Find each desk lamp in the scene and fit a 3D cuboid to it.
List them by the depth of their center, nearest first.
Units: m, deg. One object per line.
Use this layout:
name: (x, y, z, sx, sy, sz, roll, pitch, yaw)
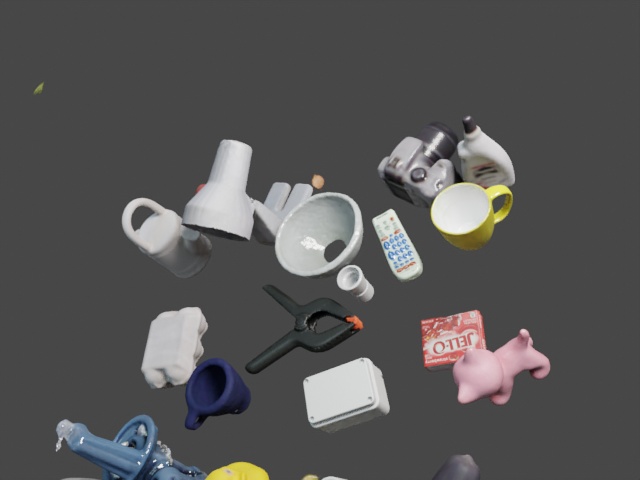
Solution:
desk lamp: (-0.135, -0.069, 1.046, 0.117, 0.214, 0.203, 7, 65, 34)

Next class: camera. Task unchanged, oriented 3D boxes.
camera: (0.184, -0.134, 0.971, 0.142, 0.101, 0.137, 30, 79, 40)

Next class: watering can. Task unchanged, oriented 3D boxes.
watering can: (-0.303, -0.012, 1.124, 0.172, 0.195, 0.101, -20, 53, 19)

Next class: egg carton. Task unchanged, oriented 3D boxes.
egg carton: (-0.264, 0.198, 1.050, 0.107, 0.070, 0.150, -14, 55, 24)

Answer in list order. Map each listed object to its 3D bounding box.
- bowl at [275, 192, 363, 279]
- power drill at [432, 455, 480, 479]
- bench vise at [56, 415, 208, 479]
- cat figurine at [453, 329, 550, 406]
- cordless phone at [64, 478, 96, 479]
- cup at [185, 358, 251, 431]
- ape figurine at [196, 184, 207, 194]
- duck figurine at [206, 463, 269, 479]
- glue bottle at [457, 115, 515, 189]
bowl: (0.009, 0.004, 1.006, 0.167, 0.075, 0.167, -15, 54, 23)
power drill: (0.128, 0.353, 0.621, 0.075, 0.209, 0.230, 23, 74, 39)
bench vise: (-0.280, 0.330, 0.874, 0.206, 0.220, 0.121, 3, 63, 33)
cat figurine: (0.226, 0.163, 0.744, 0.128, 0.118, 0.067, -39, 49, 4)
cordless phone: (-0.448, 0.427, 0.937, 0.147, 0.186, 0.094, -10, 56, 26)
cup: (-0.162, 0.262, 0.931, 0.091, 0.095, 0.118, 17, 71, 37)
ape figurine: (-0.223, -0.085, 1.191, 0.076, 0.092, 0.077, -27, 51, 14)
duck figurine: (-0.139, 0.368, 0.855, 0.104, 0.086, 0.077, -18, 53, 20)
glue bottle: (0.247, -0.134, 0.884, 0.078, 0.174, 0.037, -17, 54, 21)
